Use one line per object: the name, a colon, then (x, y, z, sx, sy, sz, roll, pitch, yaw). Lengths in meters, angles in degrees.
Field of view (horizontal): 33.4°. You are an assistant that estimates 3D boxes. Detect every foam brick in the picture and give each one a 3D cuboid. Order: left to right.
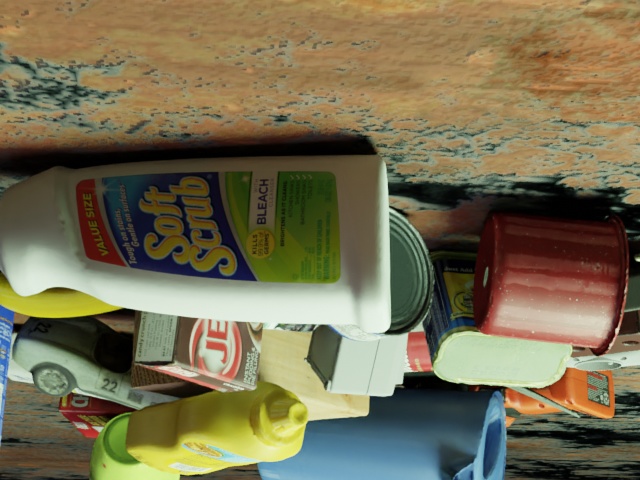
foam brick: (0.224, 0.061, 0.849, 0.078, 0.051, 0.052, -12, 157, 34)

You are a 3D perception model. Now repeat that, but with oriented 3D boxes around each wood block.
wood block: (-0.052, 0.094, 0.904, 0.091, 0.090, 0.205, -13, 158, 35)

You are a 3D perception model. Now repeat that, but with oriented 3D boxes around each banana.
banana: (-0.180, 0.035, 0.814, 0.198, 0.037, 0.069, -8, 160, 24)

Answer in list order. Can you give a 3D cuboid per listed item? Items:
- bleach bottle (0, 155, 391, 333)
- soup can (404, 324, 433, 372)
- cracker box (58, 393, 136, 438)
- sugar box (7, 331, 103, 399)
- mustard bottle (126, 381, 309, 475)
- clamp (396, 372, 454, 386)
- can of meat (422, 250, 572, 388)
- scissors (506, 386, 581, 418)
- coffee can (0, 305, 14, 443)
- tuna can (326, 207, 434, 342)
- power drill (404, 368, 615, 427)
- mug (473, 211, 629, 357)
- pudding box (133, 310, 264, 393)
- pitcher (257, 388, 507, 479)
bleach bottle: (-0.086, 0.004, 0.615, 0.251, 0.102, 0.068, -2, 163, 6)
soup can: (0.098, 0.072, 0.865, 0.102, 0.068, 0.068, -5, 161, 15)
cracker box: (-0.166, 0.176, 1.186, 0.213, 0.072, 0.164, 2, 160, -1)
sugar box: (-0.218, 0.131, 1.051, 0.176, 0.048, 0.093, 15, 165, -5)
mustard bottle: (-0.068, 0.144, 0.813, 0.096, 0.058, 0.192, 18, 157, -30)
clamp: (0.082, 0.127, 1.072, 0.210, 0.036, 0.164, 0, 168, 6)
can of meat: (0.123, 0.057, 0.767, 0.102, 0.084, 0.057, 4, 128, -9)
scissors: (0.136, 0.105, 0.939, 0.202, 0.016, 0.096, 18, 154, 16)
coffee can: (-0.308, 0.108, 0.877, 0.103, 0.140, 0.103, 1, 162, 0)
tuna can: (0.032, 0.022, 0.692, 0.086, 0.086, 0.034, 15, 159, -36)
power drill: (0.208, 0.166, 1.162, 0.188, 0.057, 0.184, -13, 158, 41)
mug: (0.146, 0.022, 0.704, 0.081, 0.093, 0.117, 6, -163, 0)
pudding box: (-0.073, 0.036, 0.694, 0.039, 0.113, 0.090, -6, 161, 29)
pitcher: (0.067, 0.209, 1.089, 0.243, 0.145, 0.149, 2, 144, 21)
